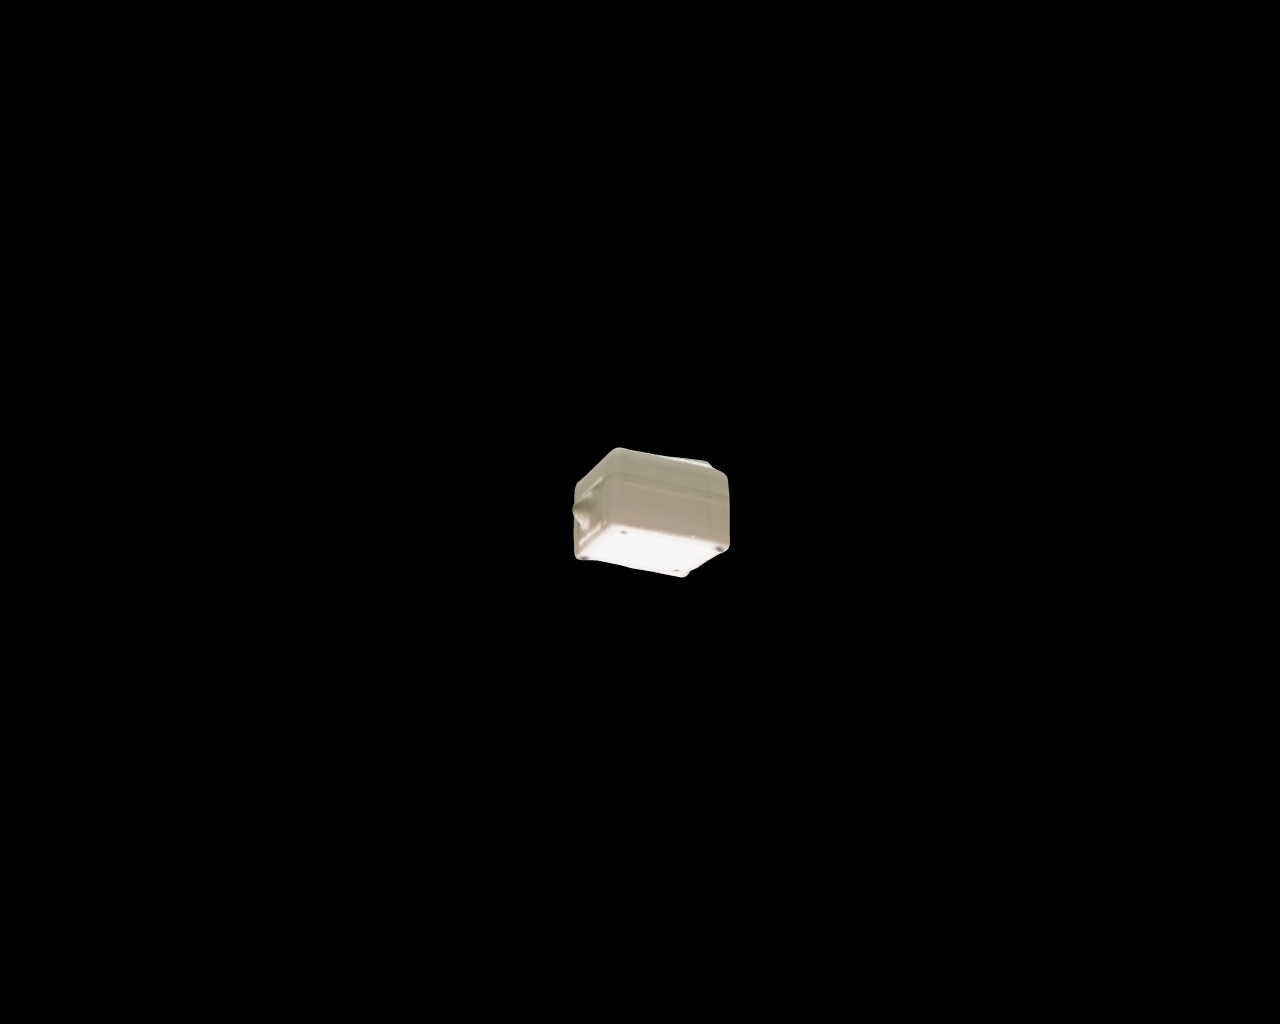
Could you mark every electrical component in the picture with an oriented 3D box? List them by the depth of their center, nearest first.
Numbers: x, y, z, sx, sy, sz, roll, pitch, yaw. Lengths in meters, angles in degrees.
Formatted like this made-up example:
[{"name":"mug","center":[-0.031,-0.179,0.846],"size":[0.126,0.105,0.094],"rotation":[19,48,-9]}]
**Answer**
[{"name":"electrical component","center":[0.001,-0.003,0.650],"size":[0.096,0.061,0.061],"rotation":[12,-27,-25]}]
